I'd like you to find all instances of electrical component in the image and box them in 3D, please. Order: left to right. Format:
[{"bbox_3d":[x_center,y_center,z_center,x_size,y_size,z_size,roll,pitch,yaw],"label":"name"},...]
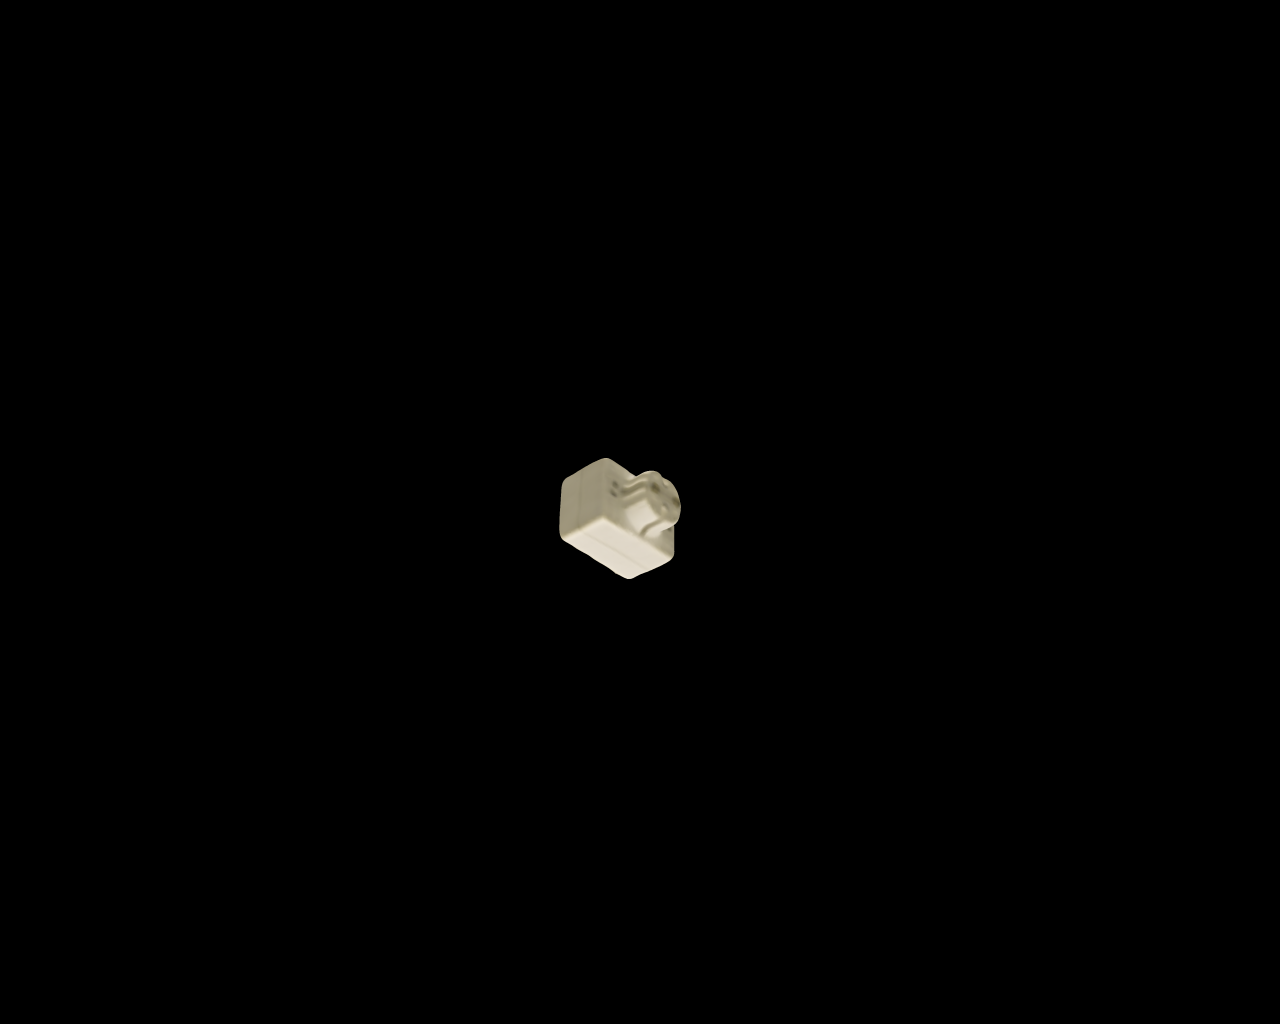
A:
[{"bbox_3d":[0.001,-0.003,0.650,0.076,0.047,0.065,-27,-44,33],"label":"electrical component"}]
